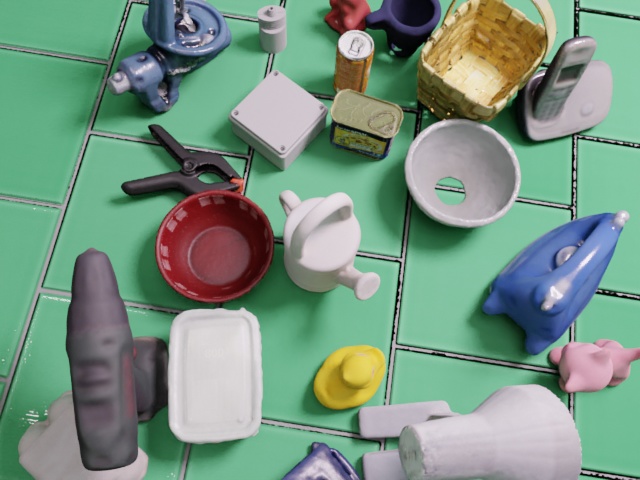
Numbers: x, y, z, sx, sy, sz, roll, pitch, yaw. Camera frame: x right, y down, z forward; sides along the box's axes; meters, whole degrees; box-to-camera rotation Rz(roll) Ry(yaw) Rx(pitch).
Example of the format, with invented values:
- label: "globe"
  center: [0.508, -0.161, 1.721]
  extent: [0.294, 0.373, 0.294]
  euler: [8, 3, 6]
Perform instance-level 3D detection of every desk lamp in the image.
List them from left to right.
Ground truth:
- label: "desk lamp"
  center: [0.157, 0.236, 0.655]
  extent: [0.203, 0.213, 0.118]
  euler: [-4, 72, -4]

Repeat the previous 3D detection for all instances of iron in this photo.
- label: "iron"
  center: [0.344, 0.028, 0.770]
  extent: [0.118, 0.141, 0.258]
  euler: [43, 75, 11]

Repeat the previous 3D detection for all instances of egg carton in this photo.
- label: "egg carton"
  center: [-0.290, 0.266, 0.700]
  extent: [0.150, 0.069, 0.107]
  euler: [39, 74, 10]

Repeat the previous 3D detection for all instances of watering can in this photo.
- label: "watering can"
  center: [0.008, 0.001, 0.735]
  extent: [0.172, 0.194, 0.101]
  euler: [28, 73, 7]

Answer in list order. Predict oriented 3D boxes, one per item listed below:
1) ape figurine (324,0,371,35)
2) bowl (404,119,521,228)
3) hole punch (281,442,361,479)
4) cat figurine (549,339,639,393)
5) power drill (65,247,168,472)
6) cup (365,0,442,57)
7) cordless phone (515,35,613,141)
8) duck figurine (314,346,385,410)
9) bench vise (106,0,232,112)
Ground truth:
- label: "ape figurine"
  center: [0.047, -0.371, 0.913]
  extent: [0.076, 0.092, 0.078]
  euler: [0, 72, -2]
- label: "bowl"
  center: [0.200, -0.087, 0.836]
  extent: [0.167, 0.075, 0.167]
  euler: [1, 72, -2]
- label: "hole punch"
  center: [0.003, 0.309, 0.688]
  extent: [0.101, 0.091, 0.108]
  euler: [-39, 77, -13]
- label: "cat figurine"
  center: [0.357, 0.160, 0.740]
  extent: [0.128, 0.118, 0.067]
  euler: [-11, 73, -6]
- label: "power drill"
  center: [-0.236, 0.145, 0.669]
  extent: [0.075, 0.208, 0.229]
  euler: [-8, 72, -5]
- label: "cup"
  center: [0.125, -0.333, 0.902]
  extent: [0.118, 0.095, 0.091]
  euler: [-13, 73, -7]
- label: "cordless phone"
  center: [0.376, -0.231, 0.833]
  extent: [0.147, 0.185, 0.094]
  euler: [-17, 73, -8]
- label: "duck figurine"
  center: [0.041, 0.174, 0.737]
  extent: [0.105, 0.086, 0.077]
  euler: [-31, 76, -12]
- label: "bench vise"
  center: [-0.210, -0.287, 0.806]
  extent: [0.121, 0.220, 0.207]
  euler: [24, 72, 6]
